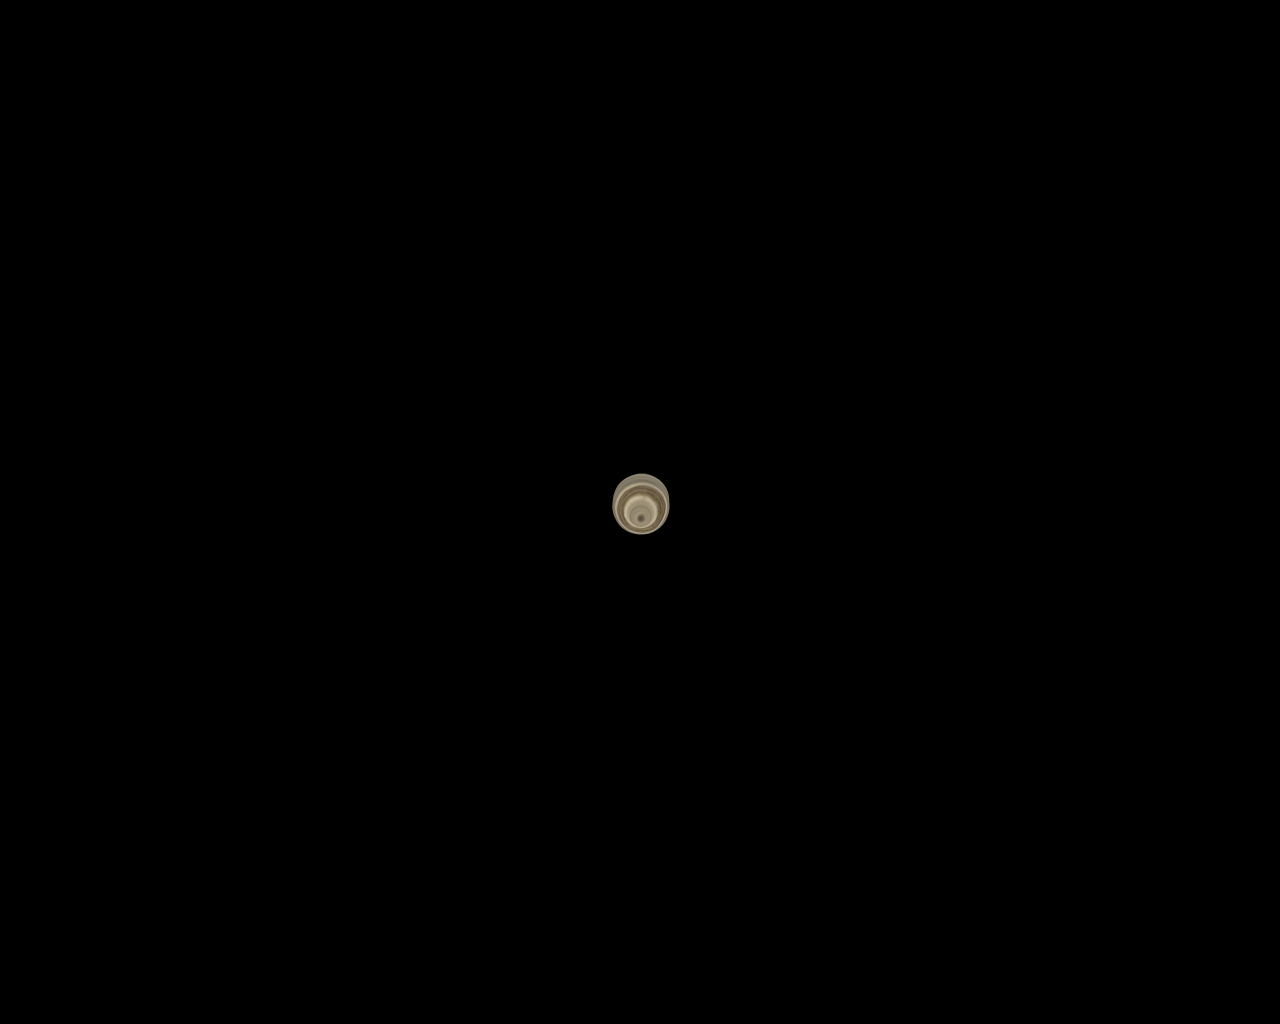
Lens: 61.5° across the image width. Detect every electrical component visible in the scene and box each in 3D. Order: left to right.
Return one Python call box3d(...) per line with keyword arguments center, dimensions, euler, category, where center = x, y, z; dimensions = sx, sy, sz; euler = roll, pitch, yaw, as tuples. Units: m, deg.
box3d(center=(0.001, -0.003, 0.650), dimensions=(0.035, 0.035, 0.061), euler=(0, 12, 0), category="electrical component")
